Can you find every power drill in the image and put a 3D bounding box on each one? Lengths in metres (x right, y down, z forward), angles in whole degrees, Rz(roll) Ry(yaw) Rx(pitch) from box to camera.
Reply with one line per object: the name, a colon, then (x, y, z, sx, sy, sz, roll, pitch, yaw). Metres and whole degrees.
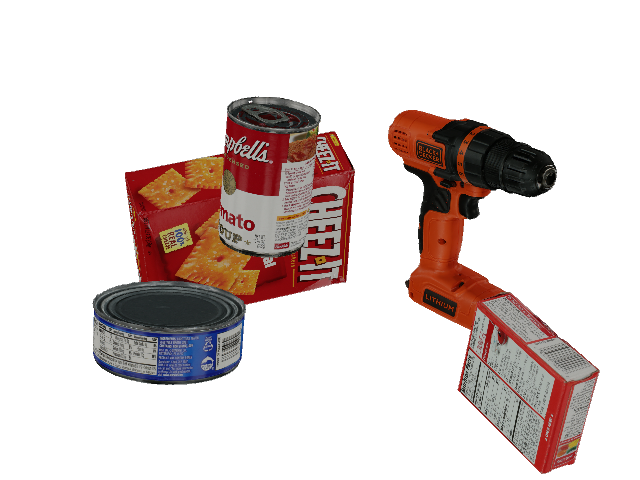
power drill: (0.136, -0.016, 0.961, 0.057, 0.188, 0.185, -19, 29, -31)

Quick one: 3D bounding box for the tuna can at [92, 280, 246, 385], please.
tuna can: (-0.086, 0.051, 0.605, 0.086, 0.034, 0.086, 4, 14, -1)

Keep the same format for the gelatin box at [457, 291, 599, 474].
gelatin box: (0.126, 0.086, 0.655, 0.030, 0.073, 0.089, -13, 36, -27)

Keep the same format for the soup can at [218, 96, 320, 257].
soup can: (-0.039, -0.047, 0.787, 0.068, 0.102, 0.068, 6, 26, -3)

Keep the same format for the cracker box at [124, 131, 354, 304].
cracker box: (-0.078, -0.009, 1.066, 0.213, 0.164, 0.072, -12, 48, -13)
